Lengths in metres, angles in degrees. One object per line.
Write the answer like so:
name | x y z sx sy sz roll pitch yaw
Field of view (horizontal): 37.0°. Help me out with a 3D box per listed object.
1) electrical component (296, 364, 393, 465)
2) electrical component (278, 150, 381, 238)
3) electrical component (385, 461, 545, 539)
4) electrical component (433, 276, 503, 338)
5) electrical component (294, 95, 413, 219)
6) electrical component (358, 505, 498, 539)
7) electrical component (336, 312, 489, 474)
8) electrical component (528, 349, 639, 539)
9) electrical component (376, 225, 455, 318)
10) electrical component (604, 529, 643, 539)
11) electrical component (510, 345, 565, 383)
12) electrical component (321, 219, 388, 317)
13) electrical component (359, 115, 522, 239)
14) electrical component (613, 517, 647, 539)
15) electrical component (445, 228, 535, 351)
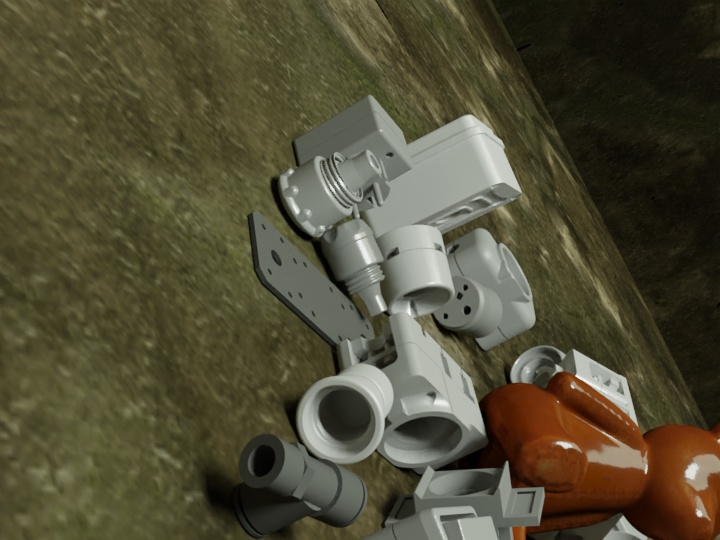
electrical component | -0.004 0.070 0.555 0.044 0.044 0.065 61 12 0
electrical component | -0.017 -0.053 0.674 0.048 0.062 0.048 52 19 -27
electrical component | 0.058 0.140 0.577 0.042 0.081 0.063 -32 116 -73
electrical component | 0.086 0.030 0.871 0.055 0.045 0.045 24 41 -63
electrical component | -0.001 -0.066 0.734 0.047 0.066 0.076 43 24 -45
electrical component | 0.043 0.163 0.505 0.062 0.061 0.096 23 41 -64
electrical component | 0.032 0.077 0.629 0.089 0.050 0.055 46 23 -42
electrical component | 0.162 0.136 0.826 0.062 0.089 0.150 29 23 -6
electrical component | 0.037 0.003 0.757 0.055 0.055 0.047 35 35 -56
electrical component | 0.179 0.229 0.795 0.079 0.077 0.044 -13 111 -35
electrical component | 0.171 0.106 0.975 0.057 0.058 0.078 52 19 -37
electrical component | 0.000 0.000 0.688 0.061 0.035 0.035 65 17 3
electrical component | 0.057 -0.064 0.817 0.078 0.113 0.057 11 55 -68
electrical component | 0.202 0.207 0.917 0.099 0.048 0.100 62 17 2
electrical component | 0.111 0.015 0.942 0.095 0.059 0.053 54 18 -21
